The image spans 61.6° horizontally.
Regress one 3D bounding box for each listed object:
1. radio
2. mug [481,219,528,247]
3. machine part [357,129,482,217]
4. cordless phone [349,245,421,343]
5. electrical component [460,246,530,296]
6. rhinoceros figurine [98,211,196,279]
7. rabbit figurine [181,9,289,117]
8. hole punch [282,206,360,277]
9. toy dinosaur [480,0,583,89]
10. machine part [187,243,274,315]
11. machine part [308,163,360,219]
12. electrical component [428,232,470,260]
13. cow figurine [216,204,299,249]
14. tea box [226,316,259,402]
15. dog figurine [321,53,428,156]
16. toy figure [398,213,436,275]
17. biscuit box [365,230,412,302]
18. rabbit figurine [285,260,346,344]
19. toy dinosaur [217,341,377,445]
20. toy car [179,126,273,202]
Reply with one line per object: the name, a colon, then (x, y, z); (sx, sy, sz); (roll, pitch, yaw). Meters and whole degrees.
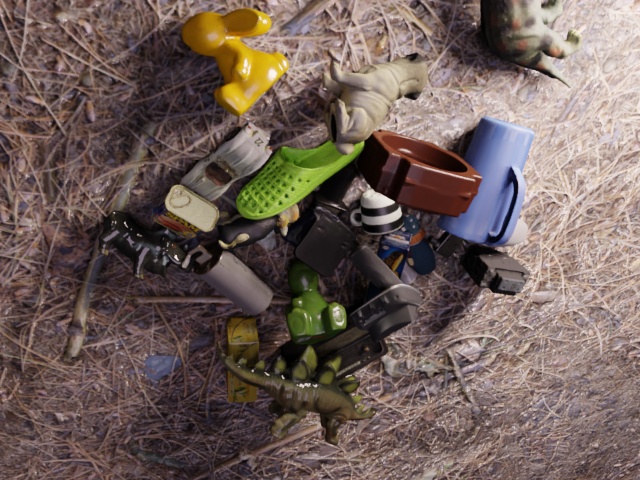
radio: (0.036, 0.255, 1.253); (0.230, 0.073, 0.131); (-29, 119, 5)
mug: (0.408, -0.034, 1.187); (0.107, 0.081, 0.109); (8, 100, -34)
machine part: (0.181, -0.127, 1.010); (0.201, 0.201, 0.087); (10, 116, -18)
cordless phone: (0.105, 0.108, 1.118); (0.146, 0.089, 0.184); (-38, 99, 32)
electrical component: (0.396, 0.070, 1.202); (0.115, 0.134, 0.058); (6, 116, -18)
rhinoceros figurine: (-0.336, 0.013, 1.048); (0.190, 0.073, 0.112); (33, 96, -24)
rabbit figurine: (-0.147, -0.312, 0.892); (0.173, 0.122, 0.162); (43, 110, -8)
hole punch: (-0.002, -0.003, 1.106); (0.142, 0.092, 0.116); (39, 90, -30)
toy dinosaur: (0.347, -0.405, 0.955); (0.192, 0.131, 0.404); (-19, 125, 12)
machine part: (-0.174, 0.082, 1.098); (0.079, 0.079, 0.243); (-36, 129, 8)
machine part: (0.033, -0.099, 1.081); (0.084, 0.039, 0.138); (19, 126, -12)
electrical component: (0.289, 0.007, 1.209); (0.094, 0.021, 0.063); (29, 108, -24)
cow figurine: (-0.120, -0.032, 1.054); (0.167, 0.098, 0.068); (-17, 114, -3)
tea box: (-0.175, 0.266, 1.199); (0.068, 0.098, 0.169); (-2, 119, -11)
dog figurine: (0.109, -0.244, 0.965); (0.191, 0.121, 0.172); (-5, 103, -11)
toy figure: (0.206, 0.007, 1.170); (0.058, 0.064, 0.154); (-7, 122, 37)
biscuit box: (0.144, 0.073, 1.160); (0.063, 0.059, 0.202); (14, 128, 6)
rabbit figurine: (-0.019, 0.128, 1.143); (0.121, 0.170, 0.159); (-10, 160, -5)
toy dinosaur: (-0.040, 0.330, 1.181); (0.471, 0.105, 0.198); (21, 104, -32)
toy car: (-0.175, -0.136, 0.986); (0.202, 0.056, 0.073); (-30, 122, 29)
